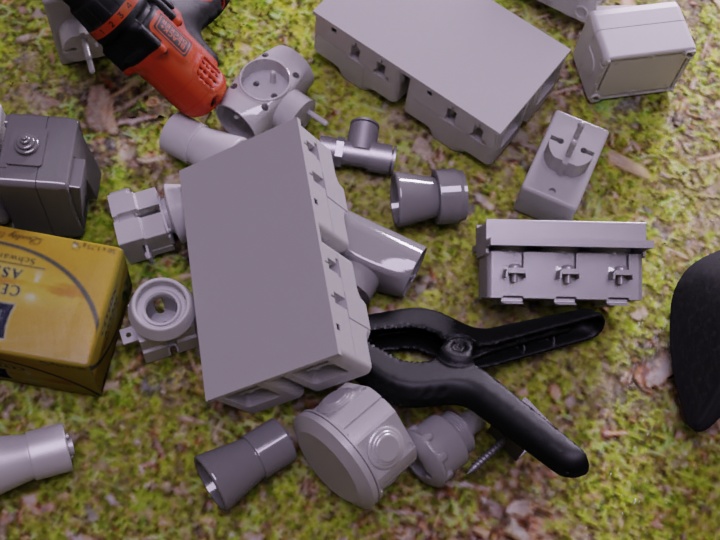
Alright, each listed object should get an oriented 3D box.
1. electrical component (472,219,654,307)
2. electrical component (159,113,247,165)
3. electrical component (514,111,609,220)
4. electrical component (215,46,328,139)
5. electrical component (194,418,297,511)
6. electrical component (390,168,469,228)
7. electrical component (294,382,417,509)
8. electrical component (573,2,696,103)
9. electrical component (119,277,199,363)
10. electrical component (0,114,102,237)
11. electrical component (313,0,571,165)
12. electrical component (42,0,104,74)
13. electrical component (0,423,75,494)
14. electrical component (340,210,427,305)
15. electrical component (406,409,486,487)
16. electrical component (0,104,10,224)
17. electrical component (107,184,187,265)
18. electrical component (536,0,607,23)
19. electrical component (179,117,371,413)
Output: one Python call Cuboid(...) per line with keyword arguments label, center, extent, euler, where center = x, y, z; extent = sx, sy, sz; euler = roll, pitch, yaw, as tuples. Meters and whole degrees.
Cuboid(label="electrical component", center=(0.153, -0.004, 0.824), extent=(0.121, 0.079, 0.063), euler=(1, 86, -4))
Cuboid(label="electrical component", center=(-0.127, -0.099, 0.862), extent=(0.065, 0.044, 0.044), euler=(27, 65, 14))
Cuboid(label="electrical component", center=(0.165, -0.090, 0.860), extent=(0.047, 0.075, 0.083), euler=(24, 65, 7))
Cuboid(label="electrical component", center=(-0.064, -0.134, 0.881), extent=(0.079, 0.044, 0.077), euler=(35, 67, 12))
Cuboid(label="electrical component", center=(-0.078, 0.133, 0.755), extent=(0.065, 0.044, 0.044), euler=(-29, 70, -22))
Cuboid(label="electrical component", center=(0.055, -0.057, 0.853), extent=(0.055, 0.045, 0.045), euler=(-4, 65, -7))
Cuboid(label="electrical component", center=(-0.004, 0.121, 0.745), extent=(0.051, 0.080, 0.080), euler=(-38, 73, -25))
Cuboid(label="electrical component", center=(0.239, -0.190, 0.921), extent=(0.096, 0.061, 0.061), euler=(-8, 65, -8))
Cuboid(label="electrical component", center=(-0.144, 0.036, 0.787), extent=(0.066, 0.055, 0.048), euler=(-18, 67, -12))
Cuboid(label="electrical component", center=(-0.234, -0.073, 0.810), extent=(0.061, 0.096, 0.061), euler=(4, 64, -3))
Cuboid(label="electrical component", center=(0.065, -0.183, 0.905), extent=(0.186, 0.060, 0.105), euler=(35, 67, 12))
Cuboid(label="electrical component", center=(-0.227, -0.196, 0.876), extent=(0.047, 0.083, 0.075), euler=(-14, 66, -11))
Cuboid(label="electrical component", center=(-0.232, 0.130, 0.745), extent=(0.065, 0.044, 0.044), euler=(-13, 66, -15))
Cuboid(label="electrical component", center=(0.000, 0.000, 0.822), extent=(0.077, 0.043, 0.079), euler=(26, 66, 8))
Cuboid(label="electrical component", center=(0.063, 0.121, 0.770), extent=(0.062, 0.048, 0.048), euler=(-33, 71, -25))
Cuboid(label="electrical component", center=(-0.304, -0.085, 0.830), extent=(0.062, 0.061, 0.096), euler=(-2, 65, -6))
Cuboid(label="electrical component", center=(-0.159, -0.038, 0.828), extent=(0.055, 0.048, 0.066), euler=(-17, 67, -4))
Cuboid(label="electrical component", center=(0.183, -0.274, 0.938), extent=(0.100, 0.099, 0.048), euler=(28, 53, 9))
Cuboid(label="electrical component", center=(-0.062, -0.001, 0.782), extent=(0.105, 0.060, 0.186), euler=(-21, 63, 21))
